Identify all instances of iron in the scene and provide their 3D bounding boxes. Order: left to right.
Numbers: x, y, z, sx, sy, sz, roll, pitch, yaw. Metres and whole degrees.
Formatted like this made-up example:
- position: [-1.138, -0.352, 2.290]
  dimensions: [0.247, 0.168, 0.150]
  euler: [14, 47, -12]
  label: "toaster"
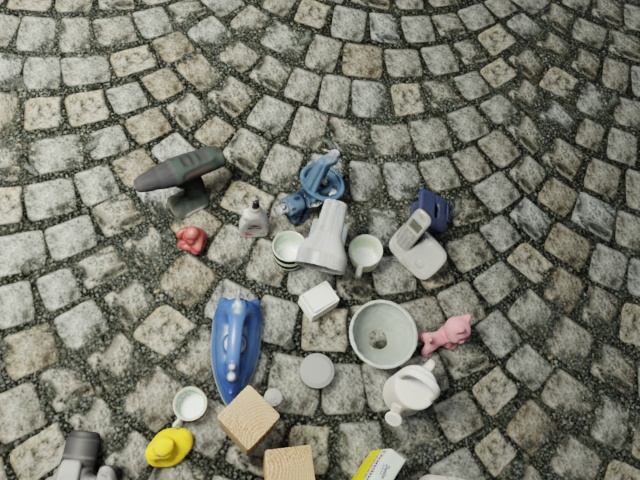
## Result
- position: [-0.192, 0.243, 1.293]
  dimensions: [0.118, 0.141, 0.258]
  euler: [3, 66, -6]
  label: "iron"

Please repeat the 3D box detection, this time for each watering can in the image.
- position: [0.208, 0.339, 1.278]
  dimensions: [0.101, 0.194, 0.173]
  euler: [18, 65, 0]
  label: "watering can"

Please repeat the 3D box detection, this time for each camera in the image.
- position: [-0.483, 0.466, 1.178]
  dimensions: [0.143, 0.101, 0.137]
  euler: [6, 66, -5]
  label: "camera"

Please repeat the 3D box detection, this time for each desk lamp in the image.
- position: [0.013, 0.005, 1.386]
  dimensions: [0.118, 0.213, 0.203]
  euler: [14, 65, -1]
  label: "desk lamp"

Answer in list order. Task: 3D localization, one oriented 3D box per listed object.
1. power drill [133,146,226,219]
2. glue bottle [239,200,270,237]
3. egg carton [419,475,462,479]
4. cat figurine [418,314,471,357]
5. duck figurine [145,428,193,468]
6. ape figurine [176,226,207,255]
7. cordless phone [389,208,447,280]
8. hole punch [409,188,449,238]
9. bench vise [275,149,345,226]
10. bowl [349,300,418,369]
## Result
- position: [-0.336, -0.137, 1.402]
  dimensions: [0.230, 0.208, 0.075]
  euler: [-33, 74, -19]
  label: "power drill"
- position: [-0.161, -0.056, 1.410]
  dimensions: [0.078, 0.173, 0.037]
  euler: [-5, 67, -10]
  label: "glue bottle"
- position: [0.285, 0.576, 1.254]
  dimensions: [0.150, 0.069, 0.107]
  euler: [8, 66, -4]
  label: "egg carton"
- position: [0.308, 0.227, 1.383]
  dimensions: [0.128, 0.118, 0.067]
  euler: [-16, 70, -14]
  label: "cat figurine"
- position: [-0.324, 0.440, 1.220]
  dimensions: [0.105, 0.086, 0.077]
  euler: [-23, 71, -17]
  label: "duck figurine"
- position: [-0.315, -0.007, 1.412]
  dimensions: [0.076, 0.092, 0.077]
  euler: [-25, 72, -17]
  label: "ape figurine"
- position: [0.259, 0.006, 1.435]
  dimensions: [0.147, 0.185, 0.094]
  euler: [44, 68, 12]
  label: "cordless phone"
- position: [0.296, -0.073, 1.527]
  dimensions: [0.101, 0.091, 0.108]
  euler: [10, 66, -3]
  label: "hole punch"
- position: [-0.011, -0.128, 1.437]
  dimensions: [0.121, 0.220, 0.208]
  euler: [33, 66, 7]
  label: "bench vise"
- position: [0.147, 0.234, 1.381]
  dimensions: [0.167, 0.075, 0.167]
  euler: [3, 66, -7]
  label: "bowl"
